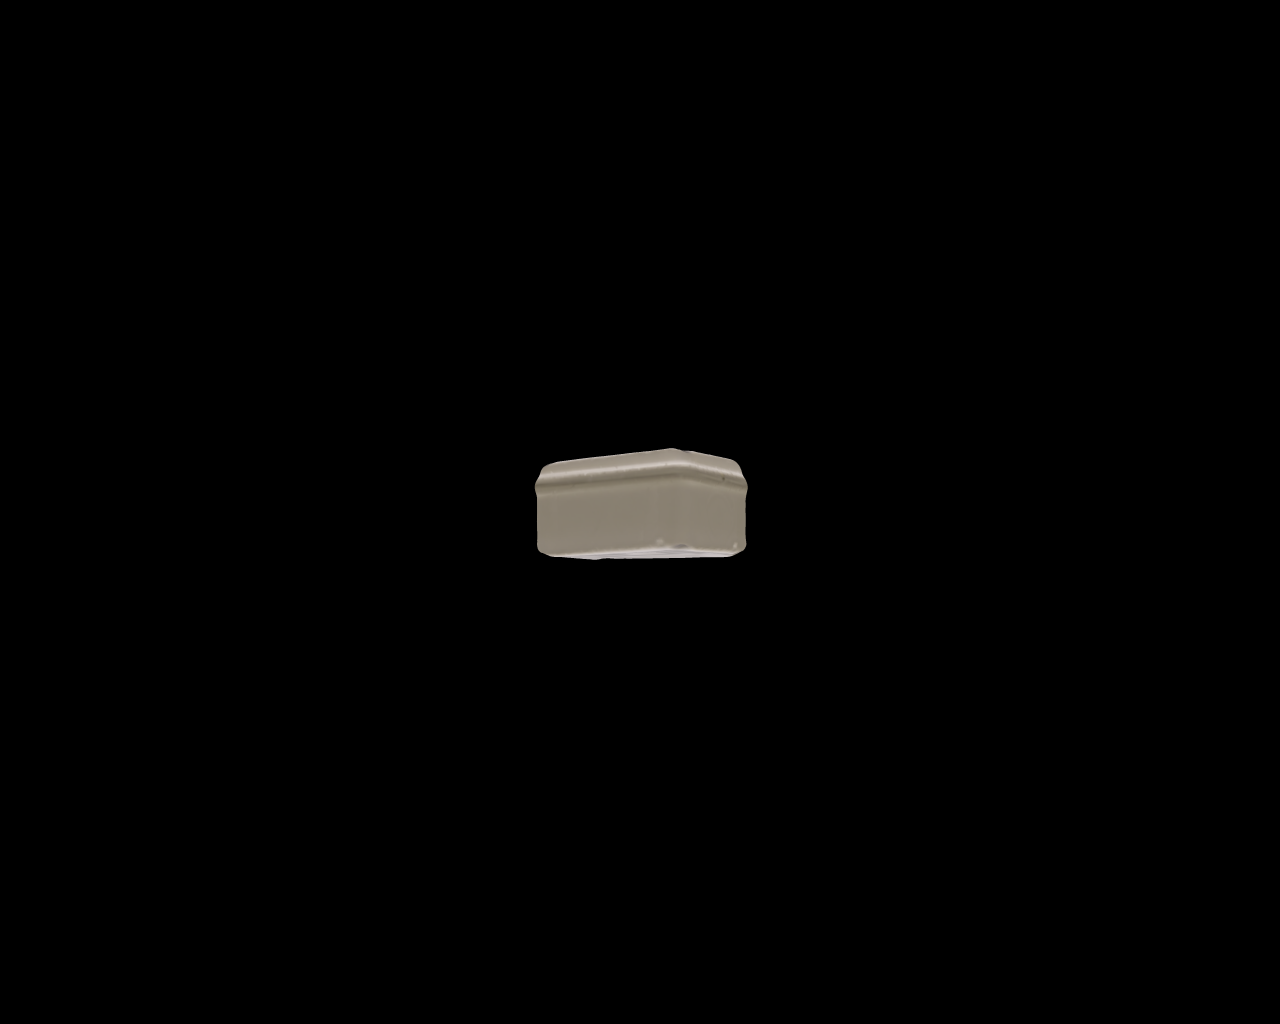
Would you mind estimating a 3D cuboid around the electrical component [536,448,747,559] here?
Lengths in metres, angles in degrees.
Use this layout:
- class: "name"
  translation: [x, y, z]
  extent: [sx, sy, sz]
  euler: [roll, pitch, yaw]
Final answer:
- class: "electrical component"
  translation: [0.001, -0.003, 0.650]
  extent: [0.113, 0.057, 0.078]
  euler: [-3, -6, 33]
